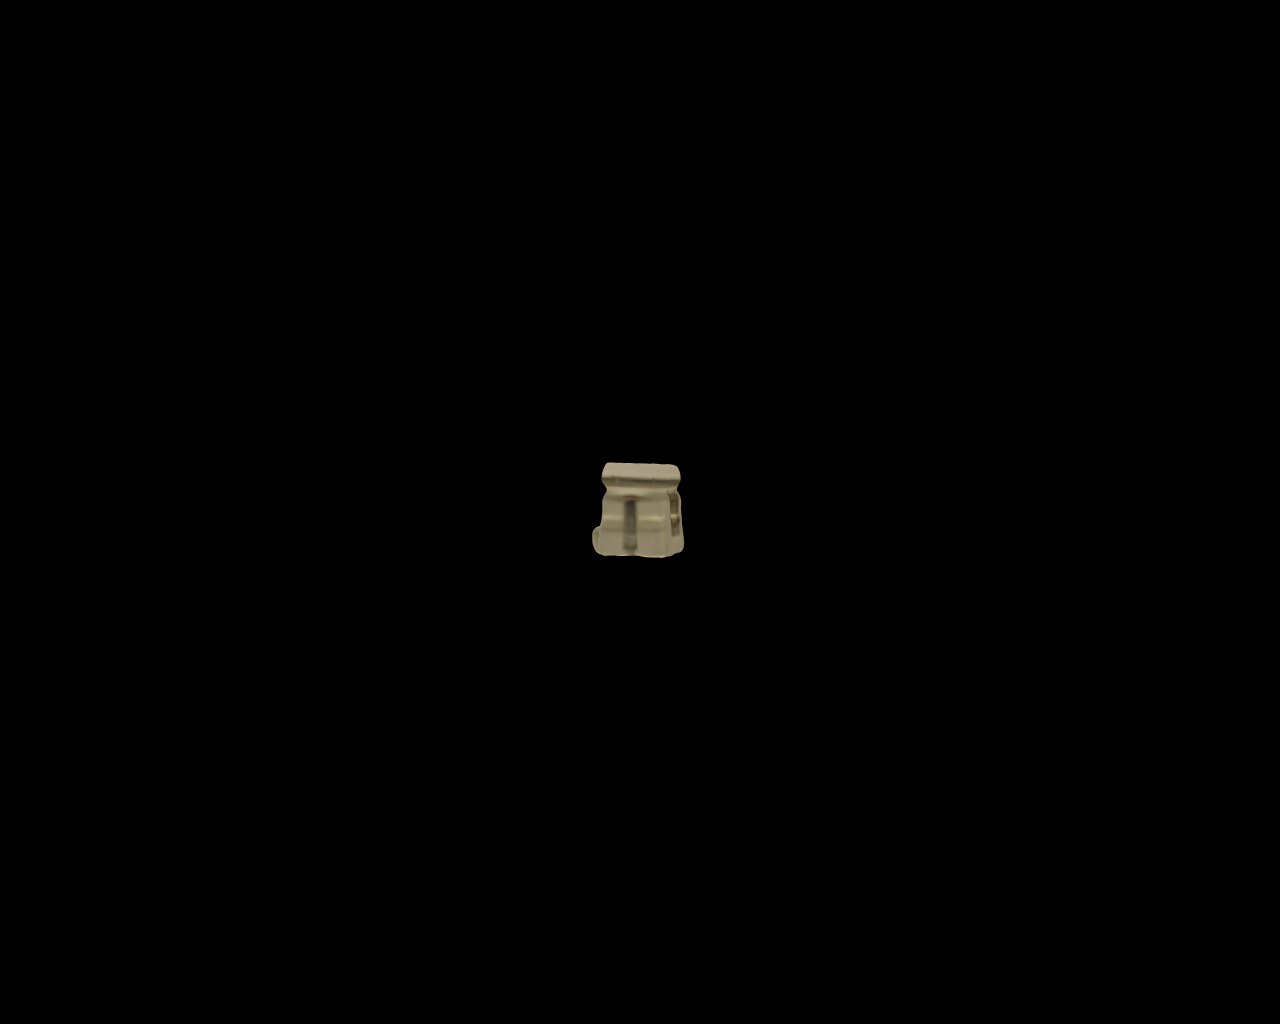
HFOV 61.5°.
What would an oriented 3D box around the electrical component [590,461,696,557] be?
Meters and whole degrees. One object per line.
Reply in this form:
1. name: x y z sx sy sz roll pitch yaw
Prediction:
1. electrical component: 0.001 -0.003 0.650 0.066 0.055 0.048 1 4 20
